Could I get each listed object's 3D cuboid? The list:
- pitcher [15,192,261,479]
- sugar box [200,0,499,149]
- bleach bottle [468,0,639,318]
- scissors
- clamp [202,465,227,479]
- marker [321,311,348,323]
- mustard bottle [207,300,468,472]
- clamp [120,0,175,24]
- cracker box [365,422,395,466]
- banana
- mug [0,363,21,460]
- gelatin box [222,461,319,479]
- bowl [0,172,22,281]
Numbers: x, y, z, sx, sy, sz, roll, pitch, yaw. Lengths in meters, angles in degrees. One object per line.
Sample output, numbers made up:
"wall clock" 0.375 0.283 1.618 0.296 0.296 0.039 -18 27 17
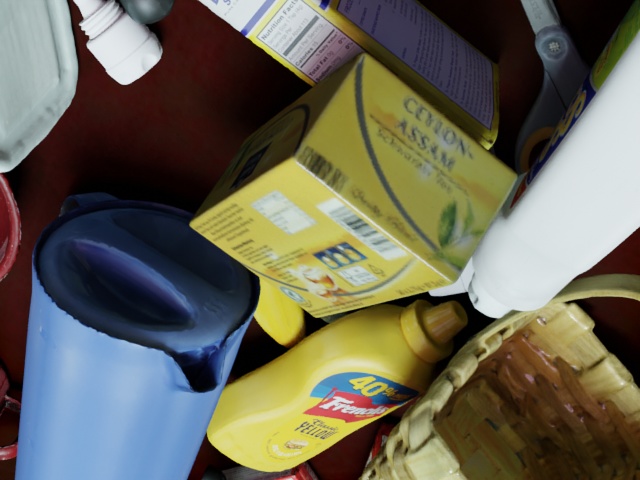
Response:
"pitcher" -0.134 0.097 0.690 0.145 0.149 0.243 20 125 0
"sugar box" 0.015 -0.110 0.555 0.176 0.093 0.048 34 123 -13
"bleach bottle" 0.131 -0.034 0.497 0.068 0.102 0.251 30 140 1
"scissors" 0.118 -0.094 0.595 0.096 0.016 0.201 -34 113 29
"clamp" -0.091 0.272 0.813 0.165 0.036 0.210 -32 97 25
"marker" 0.023 0.005 0.682 0.020 0.020 0.121 16 127 -2
"mustard bottle" 0.018 0.092 0.716 0.192 0.058 0.096 -34 139 28
"clamp" -0.121 -0.181 0.541 0.039 0.120 0.171 -30 97 -5
"cracker box" 0.125 0.232 0.798 0.213 0.072 0.164 13 128 -1
"banana" -0.021 -0.007 0.670 0.069 0.037 0.198 17 127 -2
"mug" -0.269 0.128 0.785 0.117 0.081 0.093 13 127 2
"gelatin box" -0.039 0.207 0.834 0.089 0.030 0.073 -19 119 20
"bowl" -0.260 -0.037 0.680 0.162 0.055 0.162 5 126 7
